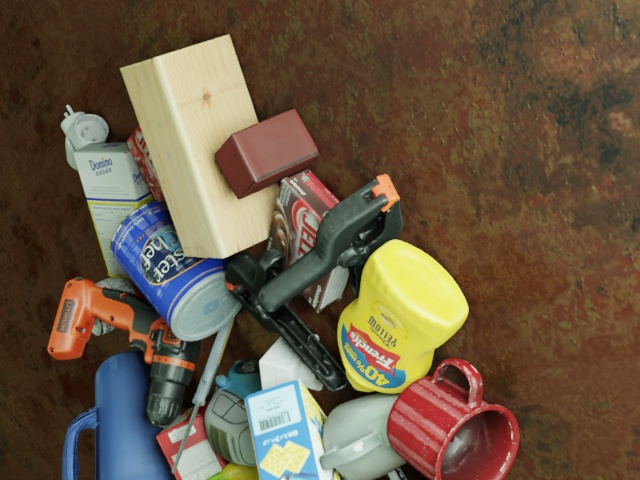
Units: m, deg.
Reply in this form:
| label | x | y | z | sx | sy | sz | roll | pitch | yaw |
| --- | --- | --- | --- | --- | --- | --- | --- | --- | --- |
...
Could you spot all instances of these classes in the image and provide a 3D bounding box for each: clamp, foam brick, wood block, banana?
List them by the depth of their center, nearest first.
| label | x | y | z | sx | sy | sz | roll | pitch | yaw |
| --- | --- | --- | --- | --- | --- | --- | --- | --- | --- |
| clamp | 0.014 | 0.010 | 0.945 | 0.039 | 0.120 | 0.172 | 57 | 145 | 29 |
| foam brick | -0.051 | -0.081 | 1.012 | 0.051 | 0.078 | 0.053 | 61 | 149 | 4 |
| wood block | -0.115 | -0.093 | 1.089 | 0.090 | 0.090 | 0.206 | 1 | 112 | 56 |
| clamp | -0.046 | 0.071 | 1.102 | 0.164 | 0.036 | 0.210 | 62 | 163 | -16 |
| banana | -0.037 | 0.309 | 1.259 | 0.198 | 0.069 | 0.037 | 29 | 152 | 0 |

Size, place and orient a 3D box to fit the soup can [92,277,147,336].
| label | x | y | z | sx | sy | sz | roll | pitch | yaw |
| --- | --- | --- | --- | --- | --- | --- | --- | --- | --- |
| soup can | -0.266 | 0.078 | 1.432 | 0.069 | 0.102 | 0.068 | 36 | 139 | 39 |

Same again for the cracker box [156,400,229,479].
| label | x | y | z | sx | sy | sz | roll | pitch | yaw |
| --- | --- | --- | --- | --- | --- | --- | --- | --- | --- |
| cracker box | -0.119 | 0.315 | 1.347 | 0.214 | 0.072 | 0.164 | 63 | 180 | 2 |

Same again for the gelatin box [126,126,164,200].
| label | x | y | z | sx | sy | sz | roll | pitch | yaw |
| --- | --- | --- | --- | --- | --- | --- | --- | --- | --- |
| gelatin box | -0.190 | -0.096 | 1.261 | 0.089 | 0.030 | 0.073 | 62 | 149 | 4 |

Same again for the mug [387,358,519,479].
| label | x | y | z | sx | sy | sz | roll | pitch | yaw |
| --- | --- | --- | --- | --- | --- | --- | --- | --- | --- |
| mug | 0.113 | 0.159 | 0.927 | 0.082 | 0.093 | 0.117 | 29 | 120 | 51 |

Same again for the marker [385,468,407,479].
| label | x | y | z | sx | sy | sz | roll | pitch | yaw |
| --- | --- | --- | --- | --- | --- | --- | --- | --- | --- |
| marker | 0.082 | 0.251 | 1.101 | 0.121 | 0.020 | 0.020 | 59 | 149 | 10 |

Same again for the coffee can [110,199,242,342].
| label | x | y | z | sx | sy | sz | roll | pitch | yaw |
| --- | --- | --- | --- | --- | --- | --- | --- | --- | --- |
| coffee can | -0.165 | 0.034 | 1.244 | 0.140 | 0.102 | 0.103 | 46 | 145 | 30 |

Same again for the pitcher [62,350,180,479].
| label | x | y | z | sx | sy | sz | roll | pitch | yaw |
| --- | --- | --- | --- | --- | --- | --- | --- | --- | --- |
| pitcher | -0.253 | 0.269 | 1.438 | 0.149 | 0.145 | 0.243 | 55 | -167 | -44 |

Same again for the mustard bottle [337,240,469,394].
| label | x | y | z | sx | sy | sz | roll | pitch | yaw |
| --- | --- | --- | --- | --- | --- | --- | --- | --- | --- |
| mustard bottle | 0.063 | 0.087 | 0.976 | 0.096 | 0.058 | 0.192 | 43 | 145 | 14 |

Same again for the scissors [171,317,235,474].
| label | x | y | z | sx | sy | sz | roll | pitch | yaw |
| --- | --- | --- | --- | --- | --- | --- | --- | --- | --- |
| scissors | -0.140 | 0.182 | 1.273 | 0.016 | 0.201 | 0.096 | 19 | 166 | -1 |

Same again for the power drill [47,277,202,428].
| label | x | y | z | sx | sy | sz | roll | pitch | yaw |
| --- | --- | --- | --- | --- | --- | --- | --- | --- | --- |
| power drill | -0.238 | 0.127 | 1.320 | 0.188 | 0.184 | 0.057 | 9 | 165 | 16 |

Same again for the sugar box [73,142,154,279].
| label | x | y | z | sx | sy | sz | roll | pitch | yaw |
| --- | --- | --- | --- | --- | --- | --- | --- | --- | --- |
| sugar box | -0.247 | -0.036 | 1.357 | 0.093 | 0.048 | 0.176 | 4 | 114 | 33 |

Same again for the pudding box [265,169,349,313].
| label | x | y | z | sx | sy | sz | roll | pitch | yaw |
| --- | --- | --- | --- | --- | --- | --- | --- | --- | --- |
| pudding box | -0.007 | 0.001 | 1.040 | 0.090 | 0.039 | 0.114 | 48 | 146 | 27 |
